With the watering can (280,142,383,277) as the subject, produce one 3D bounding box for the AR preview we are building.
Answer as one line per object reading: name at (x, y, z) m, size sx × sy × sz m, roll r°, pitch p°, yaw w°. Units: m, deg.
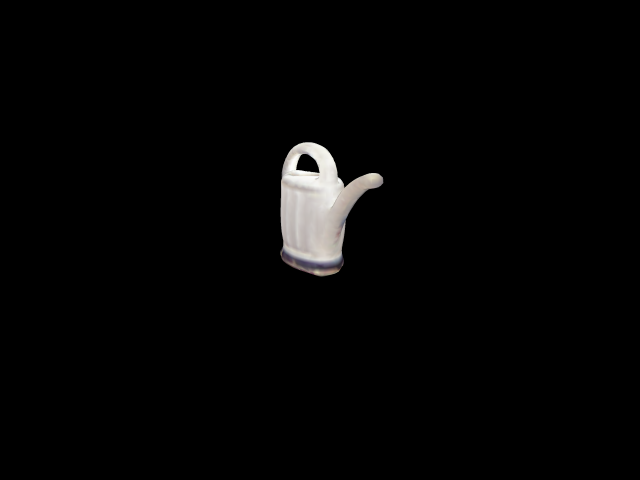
watering can at (0.003, -0.043, 0.850) m, size 0.104 × 0.221 × 0.351 m, roll -6°, pitch 17°, yaw -22°
